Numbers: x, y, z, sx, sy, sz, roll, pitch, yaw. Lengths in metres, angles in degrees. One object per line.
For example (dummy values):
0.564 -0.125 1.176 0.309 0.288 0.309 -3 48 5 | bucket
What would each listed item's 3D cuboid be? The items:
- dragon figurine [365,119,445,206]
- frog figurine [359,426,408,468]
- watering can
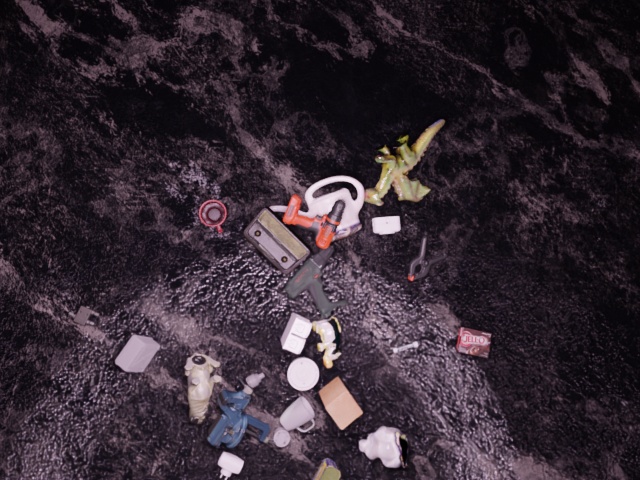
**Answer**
0.329 -0.260 1.906 0.411 0.123 0.240 -27 106 -6 | dragon figurine
0.222 0.725 1.798 0.158 0.124 0.137 -15 98 28 | frog figurine
0.006 -0.093 1.840 0.347 0.104 0.224 -21 91 7 | watering can
